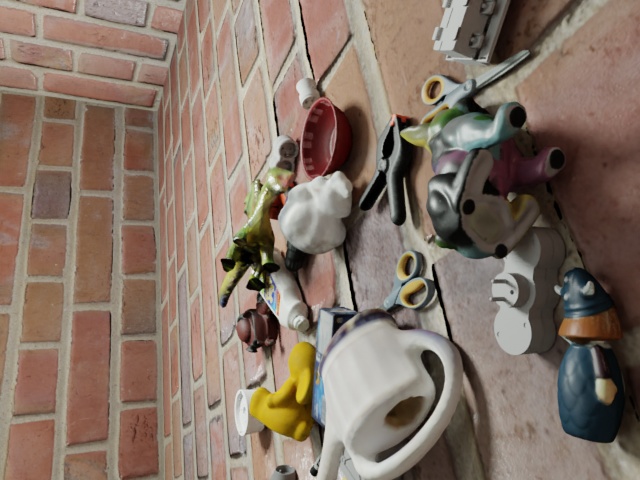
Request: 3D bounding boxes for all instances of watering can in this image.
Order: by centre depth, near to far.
[{"bbox_3d":[0.054,0.245,0.736,0.345,0.103,0.229,-48,34,13],"label":"watering can"}]

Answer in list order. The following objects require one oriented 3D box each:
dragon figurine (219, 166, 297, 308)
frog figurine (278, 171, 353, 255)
[{"bbox_3d":[-0.157,-0.023,1.186,0.402,0.121,0.248,-46,31,48],"label":"dragon figurine"},{"bbox_3d":[0.003,-0.048,0.948,0.157,0.124,0.137,-29,94,50],"label":"frog figurine"}]
